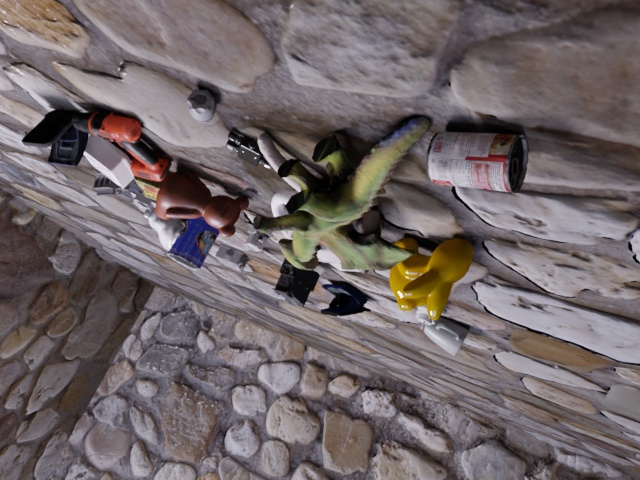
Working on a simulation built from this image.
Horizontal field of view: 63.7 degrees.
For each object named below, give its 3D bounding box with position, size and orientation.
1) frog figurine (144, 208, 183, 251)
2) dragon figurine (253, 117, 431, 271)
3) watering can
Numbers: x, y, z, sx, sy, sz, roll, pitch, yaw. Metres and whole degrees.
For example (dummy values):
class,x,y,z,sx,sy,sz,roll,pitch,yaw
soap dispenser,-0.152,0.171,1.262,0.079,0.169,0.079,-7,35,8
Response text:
class,x,y,z,sx,sy,sz,roll,pitch,yaw
frog figurine,-0.470,-0.032,1.582,0.158,0.122,0.139,24,-176,-36
dragon figurine,0.056,-0.035,0.818,0.406,0.125,0.240,-18,135,41
watering can,0.003,-0.048,0.951,0.225,0.106,0.340,17,150,21
